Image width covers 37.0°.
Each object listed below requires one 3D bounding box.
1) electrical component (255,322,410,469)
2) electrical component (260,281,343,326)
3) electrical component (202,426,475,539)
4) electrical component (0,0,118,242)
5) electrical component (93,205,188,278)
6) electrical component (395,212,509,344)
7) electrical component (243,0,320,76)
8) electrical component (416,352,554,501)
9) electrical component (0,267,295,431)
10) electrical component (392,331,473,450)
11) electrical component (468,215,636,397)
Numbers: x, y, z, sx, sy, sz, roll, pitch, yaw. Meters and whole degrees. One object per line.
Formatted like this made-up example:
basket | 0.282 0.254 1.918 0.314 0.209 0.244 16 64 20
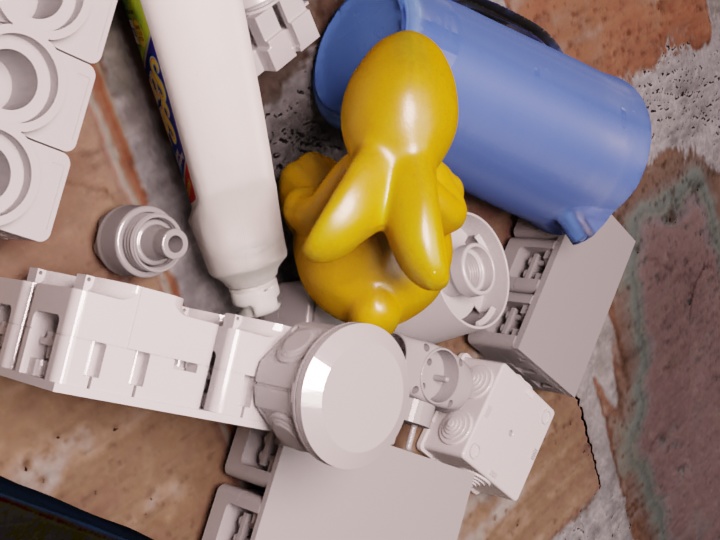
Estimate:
electrical component | -0.015 0.068 0.603 0.080 0.051 0.080 -4 96 -42
electrical component | -0.032 0.046 0.728 0.062 0.061 0.096 17 74 -41
electrical component | -0.013 0.168 0.751 0.186 0.060 0.105 26 76 -41
electrical component | -0.193 -0.098 0.564 0.089 0.062 0.150 21 80 -41
electrical component | -0.125 -0.017 0.632 0.043 0.062 0.043 -4 96 -42
electrical component | 0.067 0.006 0.824 0.099 0.064 0.099 14 71 -44
electrical component | -0.062 -0.164 0.690 0.066 0.048 0.055 -46 129 -30
electrical component | 0.104 0.127 0.861 0.100 0.048 0.099 43 66 -36
electrical component | -0.111 0.048 0.622 0.186 0.105 0.060 19 81 -42
electrical component | 0.040 0.094 0.803 0.077 0.044 0.079 26 75 -40
electrical component | 0.157 0.016 0.892 0.089 0.062 0.150 39 68 -37
